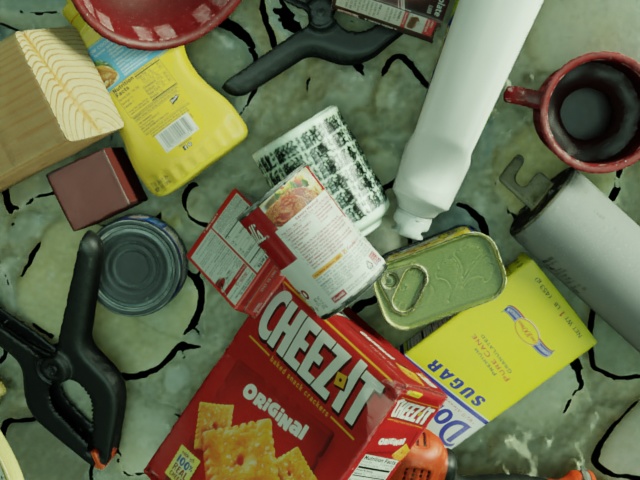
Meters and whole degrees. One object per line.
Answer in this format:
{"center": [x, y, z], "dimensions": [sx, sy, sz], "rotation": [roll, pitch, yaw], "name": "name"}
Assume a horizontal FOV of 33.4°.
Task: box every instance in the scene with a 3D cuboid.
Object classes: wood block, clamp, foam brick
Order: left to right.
{"center": [-0.275, -0.081, 0.847], "dimensions": [0.206, 0.090, 0.091], "rotation": [-24, 95, 22], "name": "wood block"}
{"center": [-0.214, 0.096, 0.905], "dimensions": [0.165, 0.036, 0.210], "rotation": [-22, 103, 23], "name": "clamp"}
{"center": [-0.182, -0.043, 0.880], "dimensions": [0.053, 0.078, 0.051], "rotation": [-24, 94, 5], "name": "foam brick"}
{"center": [-0.007, -0.191, 0.873], "dimensions": [0.171, 0.039, 0.120], "rotation": [-12, 96, -4], "name": "clamp"}

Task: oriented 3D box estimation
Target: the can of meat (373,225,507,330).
{"center": [0.094, 0.027, 0.873], "dimensions": [0.102, 0.084, 0.057], "rotation": [-21, 96, 5], "name": "can of meat"}

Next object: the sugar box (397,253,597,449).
{"center": [0.133, 0.100, 0.900], "dimensions": [0.176, 0.048, 0.093], "rotation": [-39, 95, 6], "name": "sugar box"}

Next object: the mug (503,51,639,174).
{"center": [0.204, -0.104, 0.852], "dimensions": [0.117, 0.081, 0.093], "rotation": [10, 98, 1], "name": "mug"}

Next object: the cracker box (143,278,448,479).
{"center": [-0.026, 0.158, 0.862], "dimensions": [0.164, 0.072, 0.214], "rotation": [40, 100, 36], "name": "cracker box"}

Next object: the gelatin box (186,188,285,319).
{"center": [-0.061, 0.010, 0.881], "dimensions": [0.073, 0.030, 0.089], "rotation": [-55, 47, 8], "name": "gelatin box"}

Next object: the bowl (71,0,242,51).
{"center": [-0.126, -0.229, 0.812], "dimensions": [0.161, 0.055, 0.162], "rotation": [-20, 134, -23], "name": "bowl"}

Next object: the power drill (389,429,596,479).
{"center": [0.131, 0.246, 0.898], "dimensions": [0.187, 0.057, 0.184], "rotation": [8, 122, -5], "name": "power drill"}

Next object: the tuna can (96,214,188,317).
{"center": [-0.157, 0.022, 0.909], "dimensions": [0.086, 0.033, 0.086], "rotation": [0, 97, 3], "name": "tuna can"}

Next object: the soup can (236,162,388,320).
{"center": [-0.005, 0.001, 0.806], "dimensions": [0.068, 0.068, 0.102], "rotation": [-39, 94, 7], "name": "soup can"}

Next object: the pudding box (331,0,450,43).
{"center": [0.066, -0.222, 0.845], "dimensions": [0.090, 0.039, 0.113], "rotation": [18, 72, 1], "name": "pudding box"}

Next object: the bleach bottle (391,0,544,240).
{"center": [0.112, -0.117, 0.836], "dimensions": [0.068, 0.102, 0.251], "rotation": [21, 105, 4], "name": "bleach bottle"}

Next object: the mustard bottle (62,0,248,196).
{"center": [-0.150, -0.137, 0.876], "dimensions": [0.096, 0.058, 0.191], "rotation": [-36, 94, 3], "name": "mustard bottle"}
